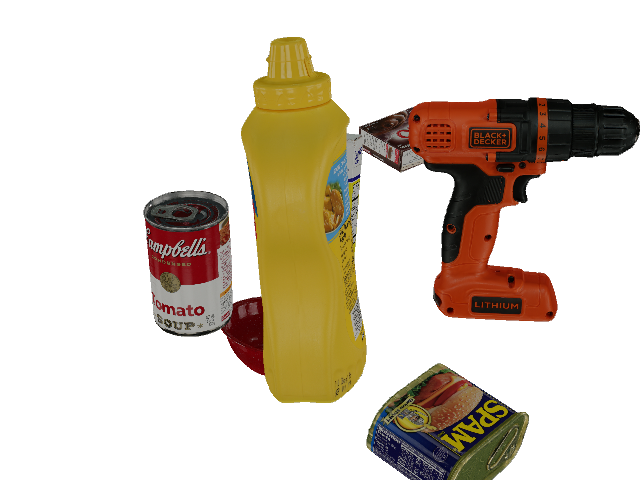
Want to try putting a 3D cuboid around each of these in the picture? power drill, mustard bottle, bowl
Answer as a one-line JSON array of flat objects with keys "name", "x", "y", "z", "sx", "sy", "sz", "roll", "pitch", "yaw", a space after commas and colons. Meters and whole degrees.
[{"name": "power drill", "x": 0.165, "y": -0.027, "z": 0.889, "sx": 0.184, "sy": 0.188, "sz": 0.057, "roll": 2, "pitch": 20, "yaw": 9}, {"name": "mustard bottle", "x": -0.009, "y": -0.014, "z": 0.584, "sx": 0.058, "sy": 0.192, "sz": 0.096, "roll": -1, "pitch": 20, "yaw": 10}, {"name": "bowl", "x": -0.050, "y": 0.130, "z": 1.362, "sx": 0.162, "sy": 0.055, "sz": 0.162, "roll": 5, "pitch": 23, "yaw": -2}]

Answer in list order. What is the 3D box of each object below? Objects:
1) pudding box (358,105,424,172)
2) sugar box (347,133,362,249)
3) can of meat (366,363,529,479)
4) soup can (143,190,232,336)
[{"name": "pudding box", "x": 0.122, "y": -0.140, "z": 1.464, "sx": 0.113, "sy": 0.039, "sz": 0.090, "roll": -25, "pitch": 39, "yaw": -30}, {"name": "sugar box", "x": -0.009, "y": -0.024, "z": 1.106, "sx": 0.093, "sy": 0.176, "sz": 0.048, "roll": 6, "pitch": 15, "yaw": 14}, {"name": "can of meat", "x": 0.098, "y": 0.150, "z": 0.834, "sx": 0.084, "sy": 0.057, "sz": 0.101, "roll": 32, "pitch": 41, "yaw": 31}, {"name": "soup can", "x": -0.107, "y": 0.019, "z": 0.874, "sx": 0.068, "sy": 0.102, "sz": 0.068, "roll": 0, "pitch": 29, "yaw": 0}]
